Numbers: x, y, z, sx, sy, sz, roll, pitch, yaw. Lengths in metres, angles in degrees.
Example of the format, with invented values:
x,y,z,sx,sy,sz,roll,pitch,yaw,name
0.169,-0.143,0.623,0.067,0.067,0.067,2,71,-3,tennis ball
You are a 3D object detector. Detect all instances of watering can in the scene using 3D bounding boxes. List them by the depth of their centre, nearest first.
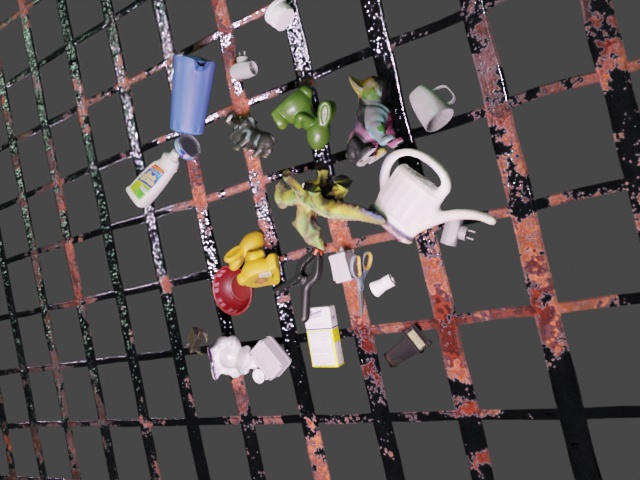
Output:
x,y,z,sx,sy,sz,roll,pitch,yaw,name
0.256,-0.084,1.296,0.353,0.104,0.221,49,115,35,watering can

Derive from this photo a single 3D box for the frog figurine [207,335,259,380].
x,y,z,sx,sy,sz,roll,pitch,yaw,name
-0.273,0.376,1.668,0.159,0.121,0.138,-9,80,-6,frog figurine

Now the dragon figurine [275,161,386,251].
x,y,z,sx,sy,sz,roll,pitch,yaw,name
0.004,-0.073,1.452,0.415,0.124,0.237,38,142,30,dragon figurine
